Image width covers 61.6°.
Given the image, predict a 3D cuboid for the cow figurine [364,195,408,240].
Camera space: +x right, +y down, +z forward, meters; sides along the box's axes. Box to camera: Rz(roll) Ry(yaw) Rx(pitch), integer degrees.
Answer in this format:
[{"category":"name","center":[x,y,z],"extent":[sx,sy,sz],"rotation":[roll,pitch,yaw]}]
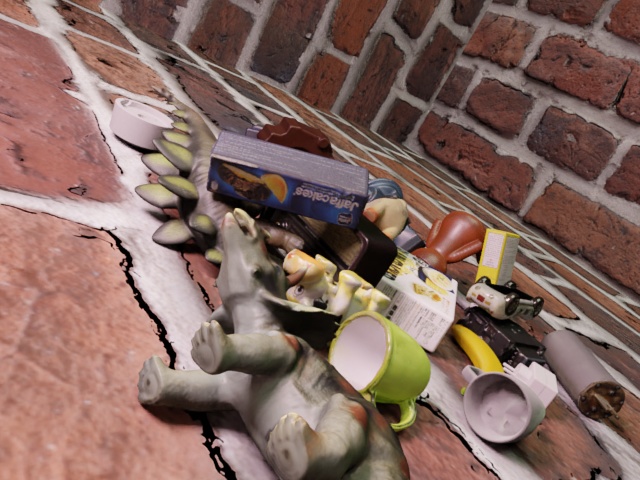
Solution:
[{"category":"cow figurine","center":[0.076,-0.028,0.943],"extent":[0.127,0.195,0.085],"rotation":[-33,98,-37]}]

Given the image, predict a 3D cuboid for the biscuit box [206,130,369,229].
[{"category":"biscuit box","center":[-0.038,-0.076,0.687],"extent":[0.203,0.059,0.063],"rotation":[14,41,-5]}]

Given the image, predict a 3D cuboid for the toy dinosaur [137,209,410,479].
[{"category":"toy dinosaur","center":[-0.005,0.147,0.429],"extent":[0.192,0.131,0.405],"rotation":[7,35,-49]}]

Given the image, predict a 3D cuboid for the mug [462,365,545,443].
[{"category":"mug","center":[0.232,0.207,0.683],"extent":[0.107,0.080,0.110],"rotation":[27,10,-46]}]

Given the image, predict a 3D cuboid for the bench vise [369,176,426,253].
[{"category":"bench vise","center":[0.147,-0.066,1.192],"extent":[0.223,0.129,0.241],"rotation":[29,23,-31]}]

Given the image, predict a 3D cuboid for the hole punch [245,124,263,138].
[{"category":"hole punch","center":[-0.108,-0.173,1.111],"extent":[0.116,0.142,0.092],"rotation":[16,15,5]}]

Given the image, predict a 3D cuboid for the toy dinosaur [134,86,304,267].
[{"category":"toy dinosaur","center":[-0.151,-0.079,0.762],"extent":[0.198,0.105,0.472],"rotation":[13,34,-35]}]

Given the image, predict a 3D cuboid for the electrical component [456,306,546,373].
[{"category":"electrical component","center":[0.315,0.175,0.917],"extent":[0.115,0.058,0.134],"rotation":[13,23,-36]}]

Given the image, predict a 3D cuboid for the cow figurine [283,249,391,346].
[{"category":"cow figurine","center":[0.004,0.073,0.633],"extent":[0.167,0.098,0.068],"rotation":[29,3,-44]}]

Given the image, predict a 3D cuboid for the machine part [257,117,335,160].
[{"category":"machine part","center":[-0.058,-0.150,1.061],"extent":[0.179,0.179,0.056],"rotation":[19,24,-29]}]

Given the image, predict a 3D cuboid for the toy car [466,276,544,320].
[{"category":"toy car","center":[0.329,0.106,0.947],"extent":[0.201,0.056,0.074],"rotation":[11,18,-48]}]

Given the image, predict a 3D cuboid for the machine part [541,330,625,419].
[{"category":"machine part","center":[0.457,0.231,0.947],"extent":[0.079,0.079,0.243],"rotation":[26,17,-9]}]

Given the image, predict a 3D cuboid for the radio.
[{"category":"radio","center":[-0.002,-0.002,0.796],"extent":[0.073,0.131,0.230],"rotation":[12,25,-42]}]

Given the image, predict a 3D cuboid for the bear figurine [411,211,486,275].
[{"category":"bear figurine","center":[0.248,0.039,1.071],"extent":[0.120,0.196,0.131],"rotation":[29,-21,38]}]
